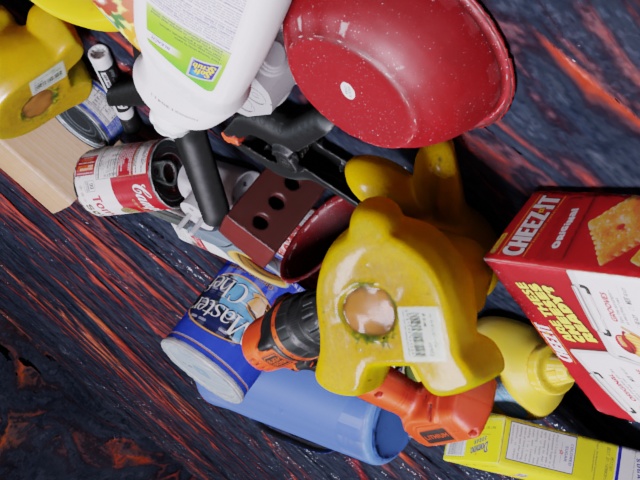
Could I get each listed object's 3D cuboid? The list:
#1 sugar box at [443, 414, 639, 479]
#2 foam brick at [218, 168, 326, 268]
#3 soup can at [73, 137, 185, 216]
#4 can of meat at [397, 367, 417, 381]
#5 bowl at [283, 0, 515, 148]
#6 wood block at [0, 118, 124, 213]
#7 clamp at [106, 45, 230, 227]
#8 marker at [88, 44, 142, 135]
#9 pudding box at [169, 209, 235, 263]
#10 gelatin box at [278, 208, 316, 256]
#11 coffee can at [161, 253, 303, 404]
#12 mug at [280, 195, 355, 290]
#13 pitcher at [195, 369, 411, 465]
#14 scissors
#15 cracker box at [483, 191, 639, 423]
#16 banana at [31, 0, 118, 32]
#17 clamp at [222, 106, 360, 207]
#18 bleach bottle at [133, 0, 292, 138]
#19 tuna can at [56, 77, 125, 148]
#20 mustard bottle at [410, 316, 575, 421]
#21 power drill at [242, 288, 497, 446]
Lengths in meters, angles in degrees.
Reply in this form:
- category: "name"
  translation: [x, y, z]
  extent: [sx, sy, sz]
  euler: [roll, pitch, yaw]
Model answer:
- category: "sugar box"
  translation: [0.204, 0.188, 0.907]
  extent: [0.176, 0.048, 0.093]
  euler: [19, 165, -18]
- category: "foam brick"
  translation: [-0.040, -0.026, 0.898]
  extent: [0.053, 0.078, 0.051]
  euler: [38, 161, -2]
- category: "soup can"
  translation: [-0.177, -0.059, 1.019]
  extent: [0.102, 0.068, 0.068]
  euler: [-4, 138, 33]
- category: "can of meat"
  translation: [0.120, 0.146, 1.036]
  extent: [0.102, 0.057, 0.084]
  euler: [36, 161, 2]
- category: "bowl"
  translation: [0.033, -0.106, 0.638]
  extent: [0.162, 0.055, 0.162]
  euler: [32, 159, 14]
- category: "wood block"
  translation: [-0.318, -0.131, 1.107]
  extent: [0.206, 0.090, 0.090]
  euler: [43, 159, -16]
- category: "clamp"
  translation: [-0.126, -0.120, 0.869]
  extent: [0.165, 0.036, 0.210]
  euler: [46, 153, 20]
- category: "marker"
  translation: [-0.188, -0.136, 0.986]
  extent: [0.020, 0.020, 0.121]
  euler: [29, 158, 21]
- category: "pudding box"
  translation: [-0.109, -0.023, 1.072]
  extent: [0.114, 0.039, 0.090]
  euler: [21, 152, 31]
- category: "gelatin box"
  translation: [-0.006, 0.001, 0.967]
  extent: [0.089, 0.030, 0.073]
  euler: [26, 158, 28]
- category: "coffee can"
  translation: [-0.082, 0.084, 1.111]
  extent: [0.103, 0.140, 0.103]
  euler: [32, 159, 14]
- category: "mug"
  translation: [0.033, 0.020, 0.861]
  extent: [0.081, 0.093, 0.117]
  euler: [40, 162, -21]
- category: "pitcher"
  translation: [-0.010, 0.168, 1.192]
  extent: [0.243, 0.145, 0.149]
  euler: [18, 174, 36]
- category: "scissors"
  translation: [-0.110, -0.016, 1.016]
  extent: [0.202, 0.016, 0.096]
  euler: [29, 153, 12]
- category: "cracker box"
  translation: [0.227, 0.049, 0.632]
  extent: [0.214, 0.072, 0.164]
  euler: [8, 143, 55]
- category: "banana"
  translation: [-0.184, -0.197, 0.832]
  extent: [0.198, 0.037, 0.069]
  euler: [15, 131, 43]
- category: "clamp"
  translation: [-0.008, -0.064, 0.819]
  extent: [0.172, 0.039, 0.120]
  euler: [19, 148, 53]
- category: "bleach bottle"
  translation: [-0.069, -0.145, 0.619]
  extent: [0.102, 0.068, 0.251]
  euler: [35, 145, 2]
- category: "tuna can"
  translation: [-0.230, -0.128, 1.051]
  extent: [0.086, 0.033, 0.086]
  euler: [32, 159, 14]
- category: "mustard bottle"
  translation: [0.151, 0.107, 0.895]
  extent: [0.096, 0.058, 0.192]
  euler: [55, 156, -11]
- category: "power drill"
  translation: [0.042, 0.098, 0.842]
  extent: [0.187, 0.057, 0.185]
  euler: [29, 159, -13]
